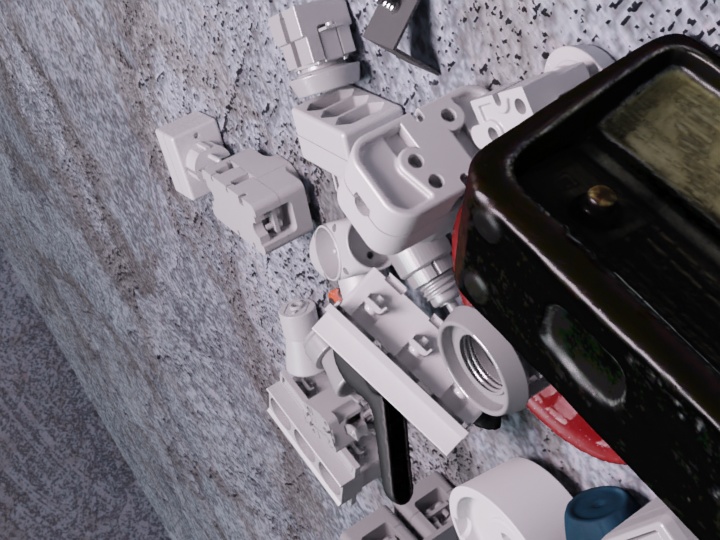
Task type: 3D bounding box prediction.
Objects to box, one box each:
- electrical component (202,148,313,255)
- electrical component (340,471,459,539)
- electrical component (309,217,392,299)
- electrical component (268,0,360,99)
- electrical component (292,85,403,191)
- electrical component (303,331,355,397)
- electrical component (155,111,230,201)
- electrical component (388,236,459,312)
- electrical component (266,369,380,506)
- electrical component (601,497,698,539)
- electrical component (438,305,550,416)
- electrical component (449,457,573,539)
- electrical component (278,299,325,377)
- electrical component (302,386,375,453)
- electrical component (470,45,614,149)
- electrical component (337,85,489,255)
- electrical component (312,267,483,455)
[{"bbox_3d":[-0.082,-0.060,0.892,0.089,0.056,0.050,36,147,46],"label":"electrical component"},{"bbox_3d":[0.045,0.271,0.945,0.060,0.105,0.186,41,150,39],"label":"electrical component"},{"bbox_3d":[0.000,0.000,0.794,0.077,0.044,0.079,-14,91,67],"label":"electrical component"},{"bbox_3d":[-0.028,-0.143,0.695,0.066,0.048,0.055,4,112,64],"label":"electrical component"},{"bbox_3d":[-0.002,-0.075,0.717,0.066,0.047,0.076,33,145,48],"label":"electrical component"},{"bbox_3d":[-0.017,0.075,0.927,0.055,0.045,0.045,51,155,24],"label":"electrical component"},{"bbox_3d":[-0.142,-0.100,0.984,0.077,0.047,0.065,30,142,50],"label":"electrical component"},{"bbox_3d":[0.044,-0.004,0.710,0.078,0.040,0.040,59,158,4],"label":"electrical component"},{"bbox_3d":[-0.029,0.152,1.018,0.121,0.063,0.078,49,155,27],"label":"electrical component"},{"bbox_3d":[0.180,0.155,0.581,0.061,0.061,0.096,56,157,12],"label":"electrical component"},{"bbox_3d":[0.075,0.034,0.520,0.078,0.057,0.058,53,156,18],"label":"electrical component"},{"bbox_3d":[0.119,0.181,0.742,0.108,0.060,0.108,46,153,32],"label":"electrical component"},{"bbox_3d":[-0.053,0.060,0.992,0.044,0.044,0.065,29,136,52],"label":"electrical component"},{"bbox_3d":[-0.012,0.125,0.951,0.081,0.064,0.042,32,143,50],"label":"electrical component"},{"bbox_3d":[0.092,-0.076,0.505,0.066,0.055,0.048,-1,115,65],"label":"electrical component"},{"bbox_3d":[0.038,-0.053,0.595,0.053,0.095,0.059,55,157,15],"label":"electrical component"},{"bbox_3d":[0.035,0.059,0.728,0.121,0.063,0.078,43,178,8],"label":"electrical component"}]
